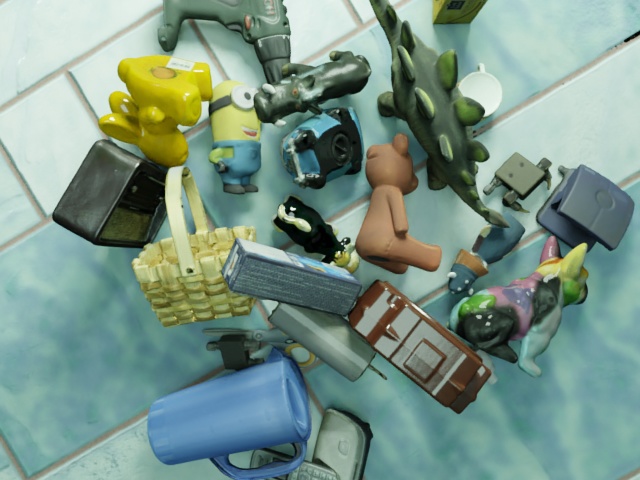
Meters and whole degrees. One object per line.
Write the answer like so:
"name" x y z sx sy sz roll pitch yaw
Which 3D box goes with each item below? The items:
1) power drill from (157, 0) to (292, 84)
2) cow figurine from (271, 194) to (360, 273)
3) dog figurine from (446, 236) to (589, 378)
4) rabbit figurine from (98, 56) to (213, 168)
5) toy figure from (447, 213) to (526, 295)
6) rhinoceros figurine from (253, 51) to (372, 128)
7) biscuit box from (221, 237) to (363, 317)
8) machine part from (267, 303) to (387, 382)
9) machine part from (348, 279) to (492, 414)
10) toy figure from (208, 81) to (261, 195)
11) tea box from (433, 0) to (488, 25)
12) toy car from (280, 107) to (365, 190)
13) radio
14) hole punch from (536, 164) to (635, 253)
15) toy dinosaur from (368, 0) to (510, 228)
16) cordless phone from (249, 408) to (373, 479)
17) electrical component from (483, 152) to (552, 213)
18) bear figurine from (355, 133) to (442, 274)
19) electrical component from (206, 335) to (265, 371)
"power drill" -0.151 -0.342 0.856 0.207 0.086 0.231 -1 99 6
"cow figurine" 0.000 -0.003 0.854 0.167 0.098 0.068 38 89 -6
"dog figurine" 0.322 0.084 0.839 0.191 0.108 0.219 29 89 -17
"rabbit figurine" -0.248 -0.181 0.817 0.162 0.122 0.173 3 137 -8
"toy figure" 0.263 0.025 0.867 0.064 0.058 0.154 45 98 5
"rhinoceros figurine" -0.012 -0.228 0.821 0.190 0.112 0.073 -23 126 -15
"biscuit box" -0.037 0.058 0.780 0.202 0.059 0.062 18 105 -30
"machine part" 0.005 0.146 0.852 0.243 0.079 0.079 35 93 1
"machine part" 0.143 0.149 0.803 0.201 0.201 0.087 39 89 0
"toy figure" -0.138 -0.164 0.862 0.089 0.082 0.180 3 96 9
"tea box" 0.215 -0.395 0.796 0.068 0.169 0.098 0 91 2
"toy car" -0.008 -0.140 0.843 0.162 0.103 0.109 -37 119 -37
"radio" -0.288 -0.061 0.798 0.073 0.229 0.131 29 88 0
"hole punch" 0.426 -0.049 0.845 0.142 0.092 0.115 35 89 4
"toy dinosaur" 0.157 -0.214 0.792 0.105 0.198 0.471 -33 92 0
"cordless phone" -0.015 0.342 0.877 0.184 0.089 0.146 13 93 6
"electrical component" 0.326 -0.093 0.869 0.078 0.045 0.102 40 90 28
"bear figurine" 0.121 -0.055 0.844 0.132 0.120 0.196 21 71 -26
"electrical component" -0.141 0.189 0.893 0.094 0.021 0.063 -2 115 10
